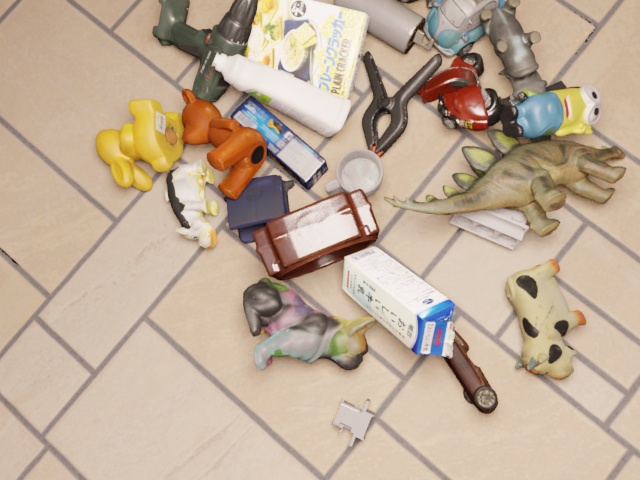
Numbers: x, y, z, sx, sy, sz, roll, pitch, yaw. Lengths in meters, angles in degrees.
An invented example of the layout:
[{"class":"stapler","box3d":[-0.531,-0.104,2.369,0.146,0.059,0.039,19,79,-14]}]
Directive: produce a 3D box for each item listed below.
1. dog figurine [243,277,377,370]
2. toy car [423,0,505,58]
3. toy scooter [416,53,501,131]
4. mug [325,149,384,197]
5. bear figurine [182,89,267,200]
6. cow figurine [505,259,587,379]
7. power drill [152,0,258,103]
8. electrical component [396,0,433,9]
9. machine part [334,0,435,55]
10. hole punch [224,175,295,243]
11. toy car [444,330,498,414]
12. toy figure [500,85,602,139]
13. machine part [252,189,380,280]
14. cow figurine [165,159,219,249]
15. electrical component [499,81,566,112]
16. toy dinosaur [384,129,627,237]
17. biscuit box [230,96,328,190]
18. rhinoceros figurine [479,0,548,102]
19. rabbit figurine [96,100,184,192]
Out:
[{"class":"dog figurine","box3d":[-0.012,0.144,0.948,0.219,0.108,0.191,-13,77,-2]},{"class":"toy car","box3d":[0.282,-0.433,1.019,0.162,0.103,0.109,-34,81,0]},{"class":"toy scooter","box3d":[0.249,-0.267,0.996,0.135,0.075,0.184,-12,57,9]},{"class":"mug","box3d":[0.064,-0.105,0.979,0.109,0.107,0.081,-29,79,3]},{"class":"bear figurine","box3d":[-0.198,-0.183,0.982,0.196,0.120,0.132,29,64,20]},{"class":"cow figurine","box3d":[0.380,0.145,0.925,0.127,0.085,0.195,-21,82,-5]},{"class":"power drill","box3d":[-0.219,-0.399,1.026,0.207,0.086,0.231,37,125,16]},{"class":"electrical component","box3d":[0.184,-0.476,1.039,0.078,0.102,0.045,-3,94,43]},{"class":"machine part","box3d":[0.115,-0.435,1.043,0.243,0.079,0.079,33,85,7]},{"class":"hole punch","box3d":[-0.115,-0.064,0.999,0.142,0.092,0.116,-13,76,6]},{"class":"toy car","box3d":[0.239,0.203,0.924,0.053,0.089,0.202,-31,78,0]},{"class":"toy figure","box3d":[0.388,-0.217,0.908,0.180,0.089,0.082,-15,122,-13]},{"class":"machine part","box3d":[-0.002,-0.003,0.920,0.201,0.201,0.087,-21,82,1]},{"class":"cow figurine","box3d":[-0.246,-0.060,1.017,0.098,0.068,0.167,-11,77,8]},{"class":"electrical component","box3d":[0.396,-0.252,1.001,0.119,0.047,0.075,-27,70,-1]},{"class":"toy dinosaur","box3d":[0.343,-0.103,0.922,0.471,0.105,0.199,-19,50,-21]},{"class":"biscuit box","box3d":[-0.078,-0.185,1.027,0.203,0.062,0.059,42,87,10]},{"class":"rhinoceros figurine","box3d":[0.342,-0.333,0.958,0.073,0.112,0.190,-21,78,5]},{"class":"rabbit figurine","box3d":[-0.354,-0.176,1.038,0.173,0.122,0.162,-3,90,18]}]
